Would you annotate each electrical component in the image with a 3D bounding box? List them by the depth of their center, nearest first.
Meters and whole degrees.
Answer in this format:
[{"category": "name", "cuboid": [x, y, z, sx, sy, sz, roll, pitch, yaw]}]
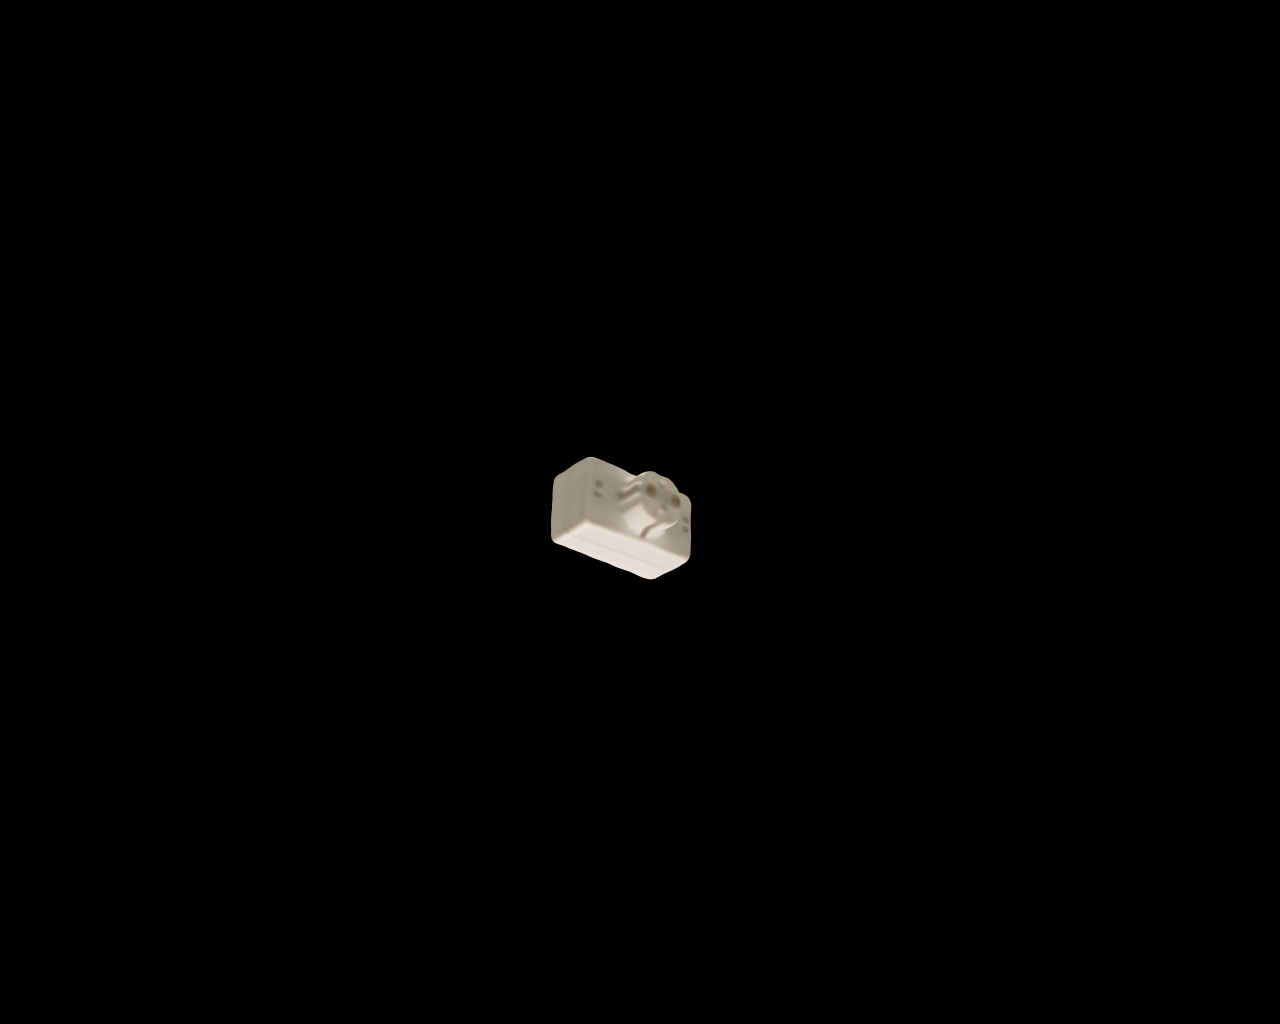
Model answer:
[{"category": "electrical component", "cuboid": [0.001, -0.003, 0.650, 0.083, 0.047, 0.075, 22, -36, -34]}]
